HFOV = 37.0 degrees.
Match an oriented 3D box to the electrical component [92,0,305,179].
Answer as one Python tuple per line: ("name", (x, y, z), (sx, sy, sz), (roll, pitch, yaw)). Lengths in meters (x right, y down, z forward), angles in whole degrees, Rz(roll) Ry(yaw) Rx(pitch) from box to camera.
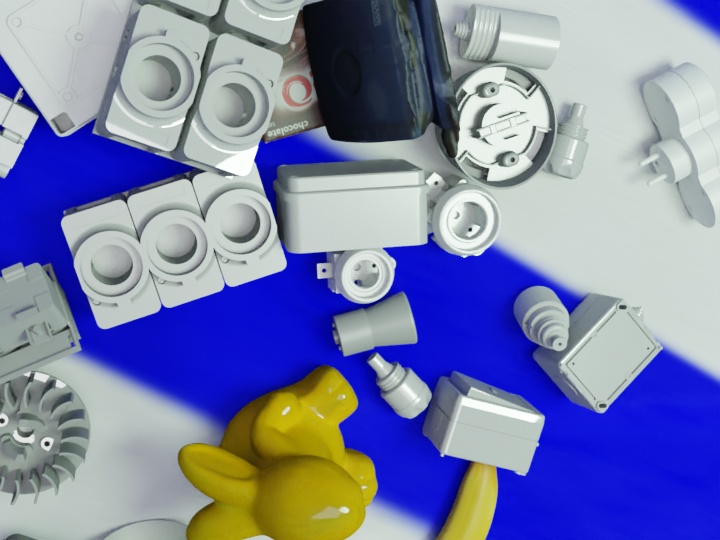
("electrical component", (-0.106, -0.169, 0.755), (0.105, 0.060, 0.186), (17, 87, -22))

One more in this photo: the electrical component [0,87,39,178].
("electrical component", (-0.273, -0.109, 0.791), (0.055, 0.048, 0.066), (27, 94, -23))

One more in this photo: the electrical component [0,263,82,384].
("electrical component", (-0.281, 0.045, 0.803), (0.121, 0.063, 0.078), (-23, 64, -7))

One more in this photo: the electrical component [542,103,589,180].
("electrical component", (0.174, -0.108, 0.895), (0.035, 0.035, 0.061), (16, 94, -15))

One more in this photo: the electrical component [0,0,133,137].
("electrical component", (-0.205, -0.170, 0.788), (0.109, 0.056, 0.108), (-34, 105, -4))

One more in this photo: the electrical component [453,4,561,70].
("electrical component", (0.114, -0.187, 0.862), (0.081, 0.043, 0.043), (6, 99, -13))

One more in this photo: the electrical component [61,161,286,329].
("electrical component", (-0.142, -0.023, 0.827), (0.150, 0.062, 0.089), (-19, 104, -8))

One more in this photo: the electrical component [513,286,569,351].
("electrical component", (0.156, 0.044, 0.900), (0.040, 0.078, 0.040), (-3, 114, -7))

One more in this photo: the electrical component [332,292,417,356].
("electrical component", (0.010, 0.047, 0.885), (0.065, 0.044, 0.044), (-15, 103, -4))

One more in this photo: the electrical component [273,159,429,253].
("electrical component", (-0.008, -0.052, 0.843), (0.113, 0.078, 0.057), (-4, 104, -11))

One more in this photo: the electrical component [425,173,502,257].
("electrical component", (0.081, -0.043, 0.875), (0.058, 0.057, 0.078), (-46, 106, -1))

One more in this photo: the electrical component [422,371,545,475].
("electrical component", (0.111, 0.129, 0.911), (0.096, 0.062, 0.061), (15, 97, -15))

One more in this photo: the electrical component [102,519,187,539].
("electrical component", (-0.164, 0.251, 0.859), (0.099, 0.099, 0.064), (-12, 109, -10))

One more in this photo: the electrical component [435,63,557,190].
("electrical component", (0.109, -0.116, 0.863), (0.099, 0.064, 0.099), (-2, 101, -12))

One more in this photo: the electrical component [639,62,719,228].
("electrical component", (0.271, -0.097, 0.908), (0.074, 0.052, 0.138), (-28, 105, -6))

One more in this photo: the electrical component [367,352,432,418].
("electrical component", (0.030, 0.094, 0.901), (0.035, 0.035, 0.061), (-43, 104, -2))

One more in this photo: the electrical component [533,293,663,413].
("electrical component", (0.206, 0.065, 0.924), (0.096, 0.061, 0.061), (-45, 106, -10))

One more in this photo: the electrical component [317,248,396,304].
("electrical component", (0.000, 0.000, 0.866), (0.066, 0.055, 0.048), (-5, 101, -11))
